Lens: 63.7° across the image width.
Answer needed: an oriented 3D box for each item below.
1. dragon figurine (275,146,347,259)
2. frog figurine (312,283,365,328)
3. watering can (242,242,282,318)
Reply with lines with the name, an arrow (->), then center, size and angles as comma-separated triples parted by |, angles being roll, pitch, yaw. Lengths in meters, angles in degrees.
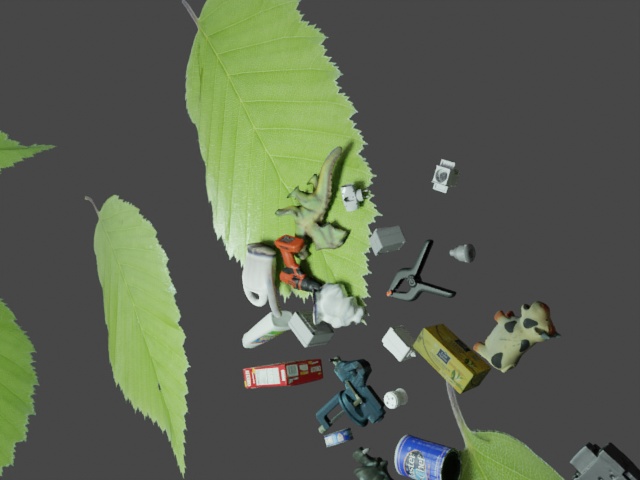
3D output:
dragon figurine -> 0.005, -0.084, 1.664 | 0.245, 0.123, 0.403 | 52, 126, 12
frog figurine -> 0.061, 0.202, 1.590 | 0.159, 0.121, 0.139 | 1, 79, 8
watering can -> -0.196, 0.129, 1.801 | 0.350, 0.104, 0.223 | 20, 104, 59
